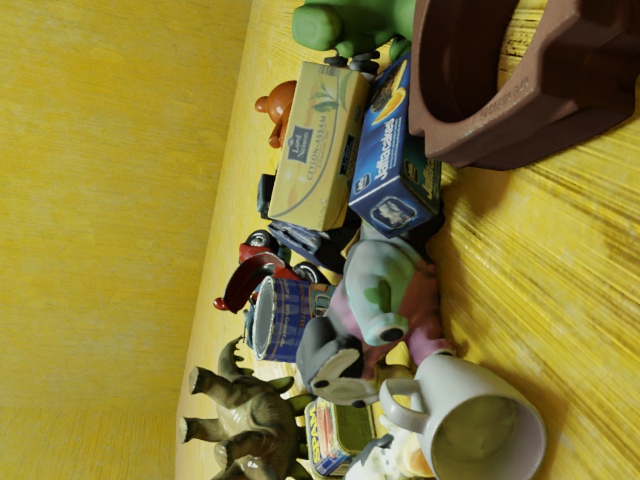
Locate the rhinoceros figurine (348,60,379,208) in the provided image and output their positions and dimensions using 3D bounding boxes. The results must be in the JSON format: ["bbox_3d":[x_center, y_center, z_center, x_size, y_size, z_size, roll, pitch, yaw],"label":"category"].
[{"bbox_3d":[0.046,-0.126,0.673,0.073,0.112,0.190,-17,-74,-64],"label":"rhinoceros figurine"}]

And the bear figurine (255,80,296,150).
[{"bbox_3d":[-0.026,-0.166,0.821,0.196,0.120,0.131,-124,12,-60],"label":"bear figurine"}]

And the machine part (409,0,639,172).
[{"bbox_3d":[0.149,-0.164,0.398,0.201,0.087,0.201,155,121,-68],"label":"machine part"}]

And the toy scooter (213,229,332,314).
[{"bbox_3d":[-0.077,0.071,0.768,0.184,0.135,0.075,35,163,36],"label":"toy scooter"}]

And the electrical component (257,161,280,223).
[{"bbox_3d":[-0.032,-0.061,0.844,0.058,0.134,0.115,120,151,-50],"label":"electrical component"}]

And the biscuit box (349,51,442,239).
[{"bbox_3d":[0.080,-0.098,0.521,0.063,0.059,0.203,-28,36,38],"label":"biscuit box"}]

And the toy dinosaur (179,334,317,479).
[{"bbox_3d":[-0.104,0.259,0.801,0.472,0.198,0.105,46,117,56],"label":"toy dinosaur"}]

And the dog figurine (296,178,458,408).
[{"bbox_3d":[0.055,0.038,0.557,0.191,0.108,0.219,-42,34,34],"label":"dog figurine"}]

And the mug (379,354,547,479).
[{"bbox_3d":[0.097,0.129,0.409,0.107,0.110,0.080,-111,31,-81],"label":"mug"}]

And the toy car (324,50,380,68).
[{"bbox_3d":[0.052,-0.229,0.789,0.202,0.053,0.089,-139,44,-69],"label":"toy car"}]

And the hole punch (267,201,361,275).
[{"bbox_3d":[-0.001,-0.002,0.721,0.142,0.116,0.092,32,120,45],"label":"hole punch"}]

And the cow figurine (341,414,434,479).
[{"bbox_3d":[0.070,0.215,0.500,0.098,0.068,0.167,-97,31,-62],"label":"cow figurine"}]

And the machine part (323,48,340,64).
[{"bbox_3d":[0.051,-0.393,0.830,0.079,0.079,0.243,-114,35,-60],"label":"machine part"}]

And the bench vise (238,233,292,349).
[{"bbox_3d":[-0.052,0.105,0.878,0.241,0.129,0.223,31,103,49],"label":"bench vise"}]

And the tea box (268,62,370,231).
[{"bbox_3d":[0.004,-0.100,0.599,0.098,0.068,0.169,-21,-54,-74],"label":"tea box"}]

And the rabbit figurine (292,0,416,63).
[{"bbox_3d":[0.076,-0.245,0.592,0.159,0.170,0.121,2,-76,-67],"label":"rabbit figurine"}]
